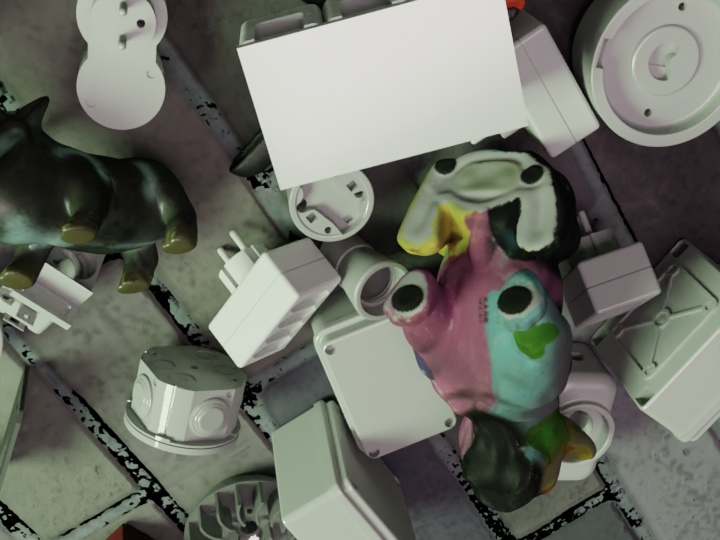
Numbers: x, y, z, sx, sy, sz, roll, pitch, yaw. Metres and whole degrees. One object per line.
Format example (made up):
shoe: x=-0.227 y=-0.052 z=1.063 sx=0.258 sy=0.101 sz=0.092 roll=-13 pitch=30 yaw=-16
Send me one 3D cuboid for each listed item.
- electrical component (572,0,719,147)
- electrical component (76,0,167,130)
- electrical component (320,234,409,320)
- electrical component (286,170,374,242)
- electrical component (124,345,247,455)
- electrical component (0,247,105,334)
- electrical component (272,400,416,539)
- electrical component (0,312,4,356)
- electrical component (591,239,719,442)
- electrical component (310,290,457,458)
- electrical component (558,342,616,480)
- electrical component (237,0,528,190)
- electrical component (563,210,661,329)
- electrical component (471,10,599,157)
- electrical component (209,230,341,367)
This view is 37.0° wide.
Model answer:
electrical component: x=0.191 y=-0.141 z=0.702 sx=0.108 sy=0.060 sz=0.108 roll=-5 pitch=117 yaw=-9
electrical component: x=-0.138 y=-0.148 z=0.624 sx=0.052 sy=0.073 sz=0.138 roll=2 pitch=115 yaw=-13
electrical component: x=0.000 y=0.000 z=0.729 sx=0.044 sy=0.065 sz=0.044 roll=-16 pitch=123 yaw=-25
electrical component: x=-0.022 y=-0.053 z=0.709 sx=0.055 sy=0.047 sz=0.055 roll=-5 pitch=116 yaw=-9
electrical component: x=-0.119 y=0.089 z=0.741 sx=0.080 sy=0.080 sz=0.051 roll=9 pitch=109 yaw=-16
electrical component: x=-0.200 y=0.004 z=0.689 sx=0.042 sy=0.081 sz=0.064 roll=38 pitch=125 yaw=-25
electrical component: x=-0.011 y=0.169 z=0.786 sx=0.056 sy=0.108 sz=0.108 roll=-32 pitch=118 yaw=8
electrical component: x=-0.272 y=0.036 z=0.699 sx=0.080 sy=0.051 sz=0.080 roll=-5 pitch=116 yaw=-9
electrical component: x=0.236 y=0.049 z=0.778 sx=0.056 sy=0.108 sz=0.108 roll=34 pitch=105 yaw=-22
electrical component: x=0.017 y=0.069 z=0.771 sx=0.078 sy=0.057 sz=0.113 roll=-22 pitch=118 yaw=-1
electrical component: x=0.156 y=0.110 z=0.818 sx=0.054 sy=0.059 sz=0.095 roll=3 pitch=115 yaw=-13
electrical component: x=0.013 y=-0.116 z=0.633 sx=0.150 sy=0.061 sz=0.089 roll=-14 pitch=117 yaw=3
electrical component: x=0.168 y=-0.005 z=0.762 sx=0.047 sy=0.083 sz=0.075 roll=-19 pitch=80 yaw=-2
electrical component: x=0.100 y=-0.112 z=0.705 sx=0.076 sy=0.047 sz=0.083 roll=-33 pitch=118 yaw=6
electrical component: x=-0.069 y=0.008 z=0.723 sx=0.075 sy=0.047 sz=0.083 roll=51 pitch=128 yaw=14
